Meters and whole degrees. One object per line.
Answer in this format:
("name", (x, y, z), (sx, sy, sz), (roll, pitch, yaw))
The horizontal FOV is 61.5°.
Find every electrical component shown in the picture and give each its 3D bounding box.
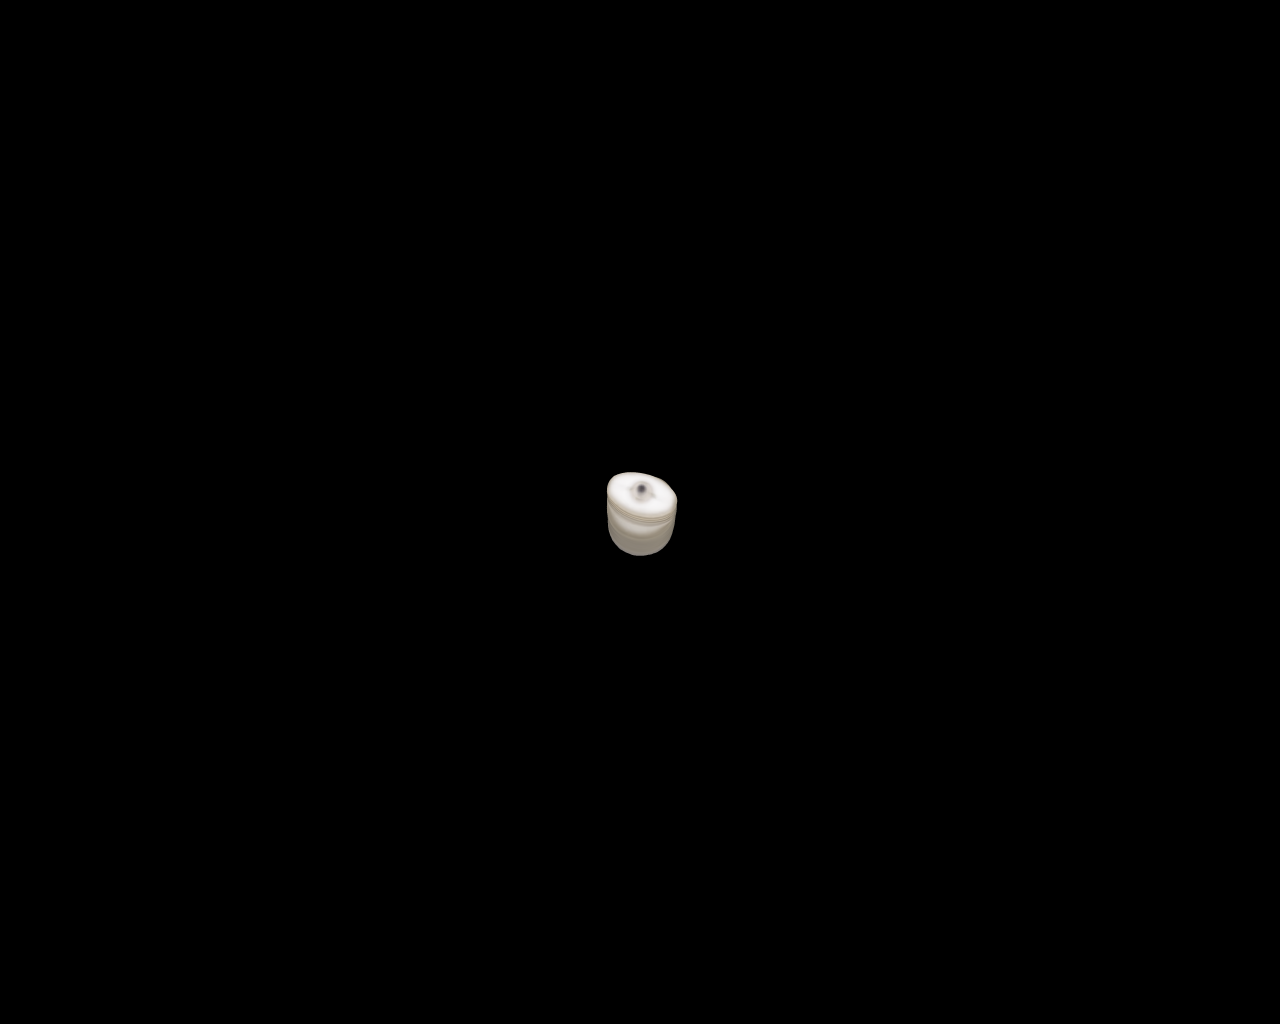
("electrical component", (0.001, -0.003, 0.650), (0.043, 0.043, 0.081), (0, -16, 0))
